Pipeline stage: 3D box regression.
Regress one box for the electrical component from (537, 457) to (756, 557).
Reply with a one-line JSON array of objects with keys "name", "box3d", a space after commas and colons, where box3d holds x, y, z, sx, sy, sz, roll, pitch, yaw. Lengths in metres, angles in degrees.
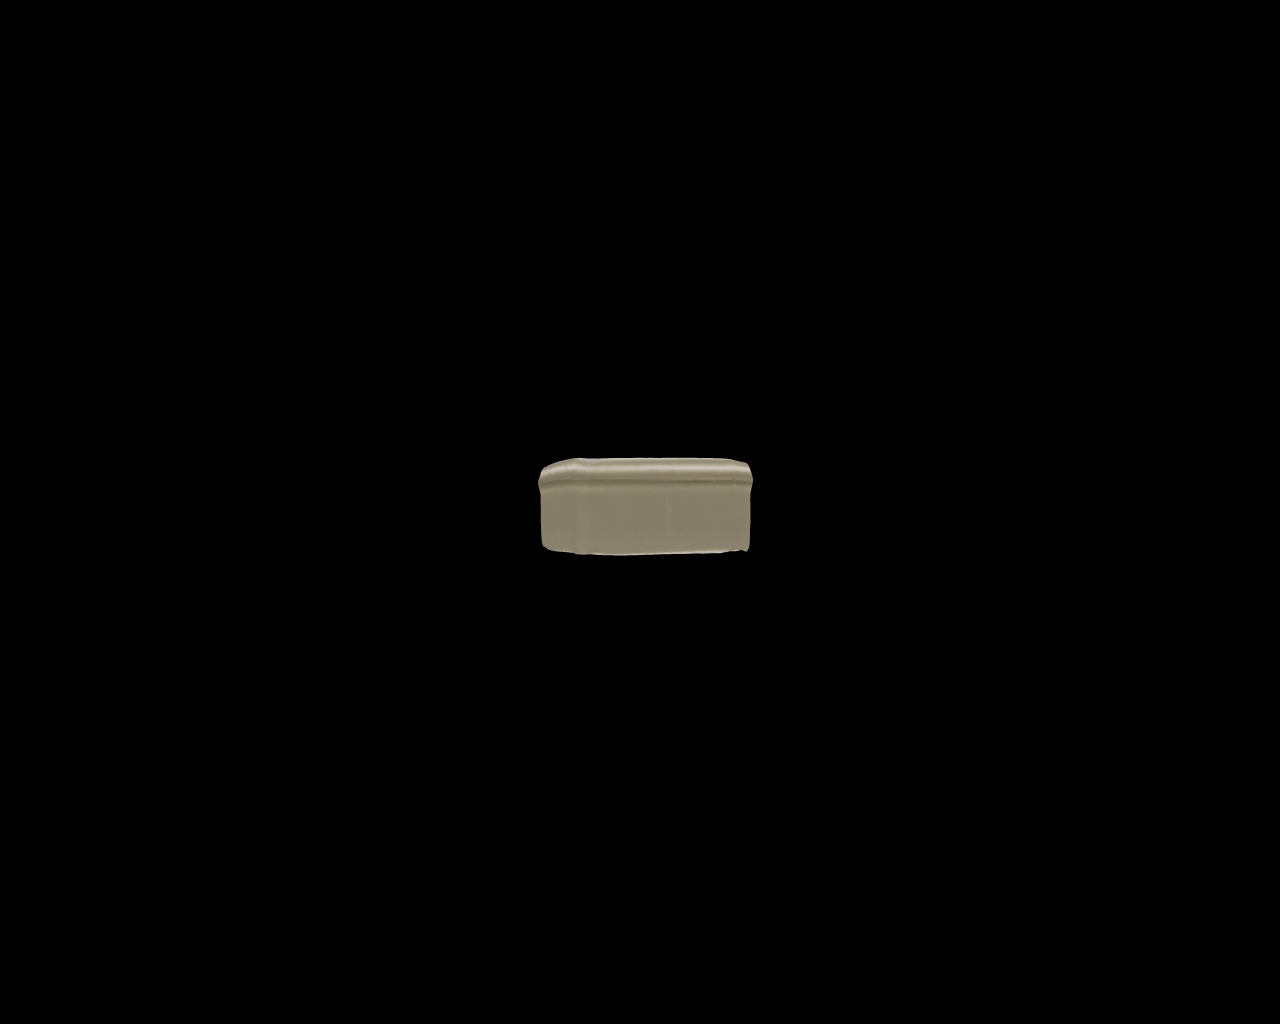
[{"name": "electrical component", "box3d": [0.001, -0.003, 0.650, 0.109, 0.056, 0.108, 0, 0, -17]}]
